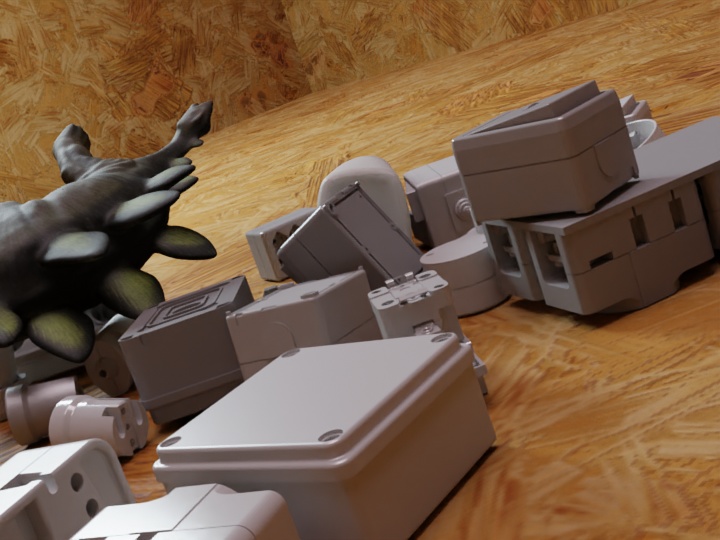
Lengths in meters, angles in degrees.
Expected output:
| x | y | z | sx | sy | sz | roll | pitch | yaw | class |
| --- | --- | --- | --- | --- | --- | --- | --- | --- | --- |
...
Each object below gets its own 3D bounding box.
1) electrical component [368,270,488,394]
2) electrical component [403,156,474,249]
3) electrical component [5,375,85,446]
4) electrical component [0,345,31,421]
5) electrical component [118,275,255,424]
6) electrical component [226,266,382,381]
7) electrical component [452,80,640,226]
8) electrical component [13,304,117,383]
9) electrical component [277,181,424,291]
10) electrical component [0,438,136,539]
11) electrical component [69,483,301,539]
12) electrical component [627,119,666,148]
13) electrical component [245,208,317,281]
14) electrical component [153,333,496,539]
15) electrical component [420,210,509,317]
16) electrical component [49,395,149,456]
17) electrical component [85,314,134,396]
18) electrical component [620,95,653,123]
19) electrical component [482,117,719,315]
| x | y | z | sx | sy | sz | roll | pitch | yaw | class |
| --- | --- | --- | --- | --- | --- | --- | --- | --- | --- |
| 0.033 | 0.036 | 0.561 | 0.042 | 0.063 | 0.081 | -19 | 13 | -5 | electrical component |
| 0.071 | -0.052 | 0.875 | 0.061 | 0.061 | 0.096 | -19 | 13 | -1 | electrical component |
| -0.211 | 0.093 | 0.726 | 0.046 | 0.040 | 0.040 | -15 | 12 | -6 | electrical component |
| -0.280 | 0.084 | 0.825 | 0.045 | 0.055 | 0.045 | -18 | 13 | 4 | electrical component |
| -0.103 | 0.049 | 0.700 | 0.078 | 0.057 | 0.113 | -19 | 9 | 2 | electrical component |
| -0.028 | 0.039 | 0.656 | 0.062 | 0.061 | 0.096 | -13 | 7 | 24 | electrical component |
| 0.100 | -0.067 | 0.619 | 0.096 | 0.061 | 0.062 | -5 | 19 | 46 | electrical component |
| -0.243 | 0.048 | 0.888 | 0.121 | 0.078 | 0.063 | -19 | -17 | 2 | electrical component |
| 0.000 | 0.000 | 0.724 | 0.061 | 0.096 | 0.062 | -44 | -1 | 30 | electrical component |
| -0.156 | 0.122 | 0.495 | 0.059 | 0.053 | 0.095 | -13 | 14 | 25 | electrical component |
| -0.067 | 0.116 | 0.400 | 0.089 | 0.050 | 0.056 | -12 | 15 | 28 | electrical component |
| 0.197 | -0.068 | 0.814 | 0.099 | 0.064 | 0.099 | -31 | 15 | 9 | electrical component |
| -0.072 | -0.025 | 0.997 | 0.066 | 0.047 | 0.077 | -25 | 14 | -26 | electrical component |
| -0.014 | 0.077 | 0.472 | 0.109 | 0.056 | 0.109 | -9 | 16 | 37 | electrical component |
| 0.096 | -0.029 | 0.719 | 0.138 | 0.073 | 0.052 | -27 | 15 | -33 | electrical component |
| -0.156 | 0.094 | 0.644 | 0.046 | 0.040 | 0.040 | -6 | 17 | 26 | electrical component |
| -0.179 | 0.063 | 0.796 | 0.043 | 0.043 | 0.081 | -17 | 13 | 7 | electrical component |
| 0.200 | -0.106 | 0.916 | 0.096 | 0.061 | 0.062 | -12 | 15 | 28 | electrical component |
| 0.181 | -0.035 | 0.650 | 0.186 | 0.060 | 0.105 | -23 | 13 | -16 | electrical component |
